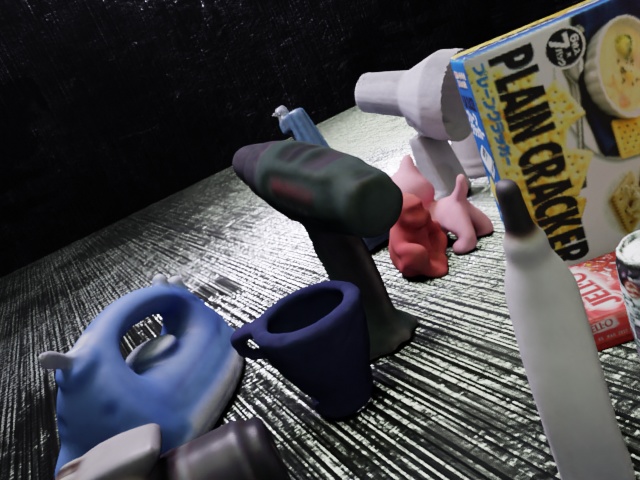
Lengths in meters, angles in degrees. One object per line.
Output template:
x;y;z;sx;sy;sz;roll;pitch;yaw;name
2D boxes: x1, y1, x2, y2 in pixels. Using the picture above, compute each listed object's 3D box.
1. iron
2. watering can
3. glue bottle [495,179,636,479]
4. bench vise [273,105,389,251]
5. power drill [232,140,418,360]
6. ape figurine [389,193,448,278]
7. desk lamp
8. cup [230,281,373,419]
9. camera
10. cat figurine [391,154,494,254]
-0.159;0.106;0.556;0.118;0.141;0.258;-17;17;20;iron
0.247;-0.207;0.893;0.173;0.194;0.100;-24;17;-3;watering can
0.123;0.046;0.303;0.037;0.173;0.078;-17;18;21;glue bottle
0.021;-0.097;0.808;0.206;0.220;0.122;-7;23;44;bench vise
0.005;0.002;0.540;0.076;0.209;0.228;-31;18;-25;power drill
0.106;-0.008;0.642;0.078;0.092;0.076;-34;19;-32;ape figurine
0.145;-0.153;0.826;0.202;0.214;0.118;-5;24;46;desk lamp
-0.008;0.097;0.462;0.117;0.095;0.092;-18;17;18;cup
-0.087;0.165;0.345;0.137;0.101;0.143;-26;17;-8;camera
0.127;-0.046;0.685;0.127;0.118;0.067;-6;24;45;cat figurine
